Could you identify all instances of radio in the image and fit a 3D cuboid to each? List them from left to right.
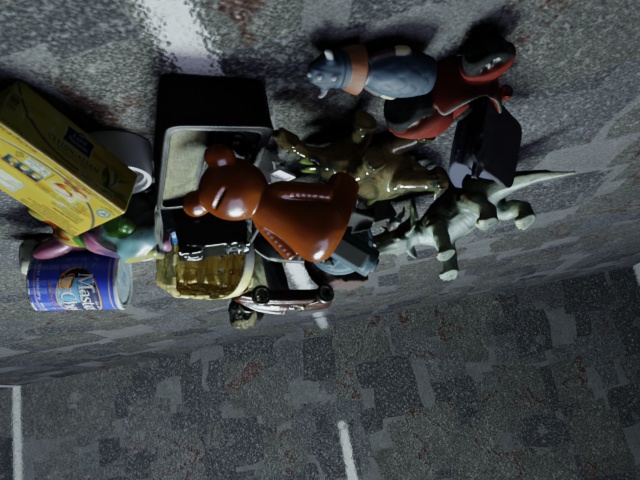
[{"bbox_3d":[-0.147,-0.118,0.706,0.131,0.073,0.229,-5,163,-21],"label":"radio"}]

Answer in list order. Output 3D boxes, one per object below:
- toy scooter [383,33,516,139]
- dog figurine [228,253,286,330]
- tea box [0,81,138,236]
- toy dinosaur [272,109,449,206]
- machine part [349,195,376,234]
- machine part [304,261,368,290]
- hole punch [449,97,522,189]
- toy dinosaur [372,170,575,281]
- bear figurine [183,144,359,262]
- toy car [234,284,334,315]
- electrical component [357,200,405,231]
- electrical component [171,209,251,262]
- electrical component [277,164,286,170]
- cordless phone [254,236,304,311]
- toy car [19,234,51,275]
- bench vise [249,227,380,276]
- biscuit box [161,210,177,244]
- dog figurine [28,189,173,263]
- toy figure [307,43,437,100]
[{"bbox_3d":[0.181,-0.186,0.700,0.184,0.075,0.135,-29,157,36],"label":"toy scooter"},{"bbox_3d":[-0.137,0.107,1.258,0.172,0.190,0.121,-13,164,0],"label":"dog figurine"},{"bbox_3d":[-0.311,-0.086,0.618,0.098,0.068,0.169,-18,139,25],"label":"tea box"},{"bbox_3d":[0.097,-0.110,0.858,0.471,0.105,0.199,8,164,-43],"label":"toy dinosaur"},{"bbox_3d":[0.038,-0.042,0.823,0.084,0.039,0.138,-16,161,29],"label":"machine part"},{"bbox_3d":[0.039,0.023,1.139,0.179,0.179,0.056,4,154,-41],"label":"machine part"},{"bbox_3d":[0.230,-0.141,0.794,0.092,0.142,0.115,8,167,43],"label":"hole punch"},{"bbox_3d":[0.285,-0.061,1.073,0.405,0.192,0.131,-35,139,21],"label":"toy dinosaur"},{"bbox_3d":[-0.061,-0.051,0.687,0.196,0.132,0.120,25,118,-4],"label":"bear figurine"},{"bbox_3d":[-0.067,0.120,1.055,0.202,0.053,0.089,1,164,-30],"label":"toy car"},{"bbox_3d":[0.116,-0.065,1.021,0.078,0.102,0.045,-12,162,-33],"label":"electrical component"},{"bbox_3d":[-0.175,-0.039,0.846,0.115,0.134,0.058,-9,163,-17],"label":"electrical component"},{"bbox_3d":[-0.089,-0.084,0.878,0.063,0.094,0.021,21,-168,9],"label":"electrical component"},{"bbox_3d":[-0.065,0.065,1.178,0.089,0.184,0.146,-30,155,37],"label":"cordless phone"},{"bbox_3d":[-0.457,0.034,1.014,0.201,0.073,0.056,5,153,-42],"label":"toy car"},{"bbox_3d":[0.002,-0.013,0.979,0.224,0.128,0.240,19,-174,1],"label":"bench vise"},{"bbox_3d":[-0.319,-0.016,0.957,0.203,0.063,0.059,-14,164,12],"label":"biscuit box"},{"bbox_3d":[-0.347,-0.017,0.834,0.219,0.108,0.191,-5,-172,-4],"label":"dog figurine"},{"bbox_3d":[0.057,-0.193,0.619,0.154,0.064,0.058,-1,-161,-16],"label":"toy figure"}]
